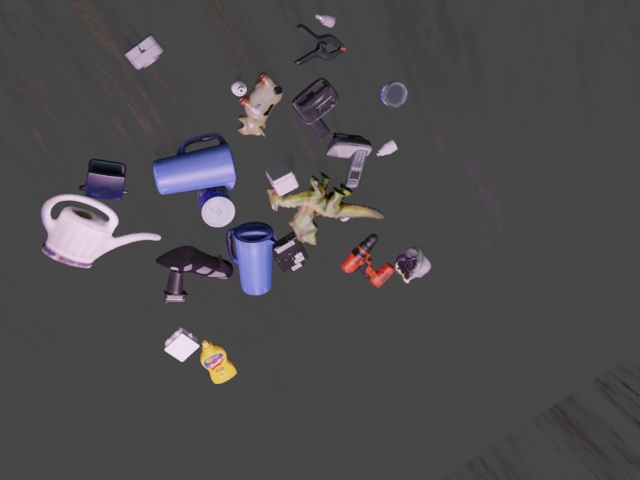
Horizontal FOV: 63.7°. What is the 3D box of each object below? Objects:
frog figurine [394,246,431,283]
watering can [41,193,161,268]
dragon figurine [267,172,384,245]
[{"bbox_3d":[0.373,0.090,2.048,0.161,0.123,0.136,-18,117,-53],"label":"frog figurine"},{"bbox_3d":[-0.694,-0.007,1.591,0.344,0.106,0.222,29,103,-28],"label":"watering can"},{"bbox_3d":[0.005,-0.091,1.799,0.408,0.124,0.240,30,106,-16],"label":"dragon figurine"}]
